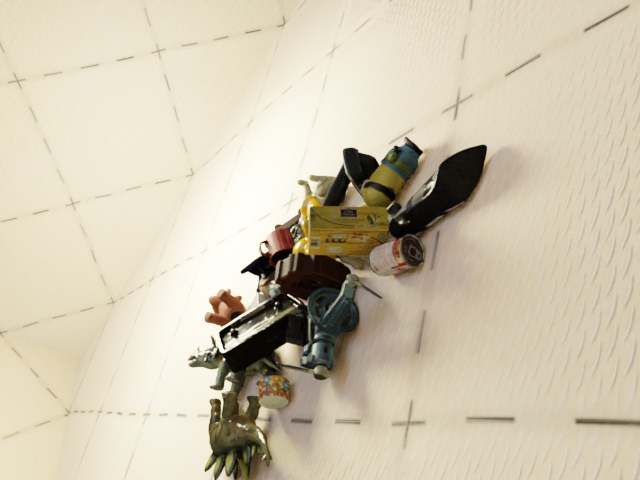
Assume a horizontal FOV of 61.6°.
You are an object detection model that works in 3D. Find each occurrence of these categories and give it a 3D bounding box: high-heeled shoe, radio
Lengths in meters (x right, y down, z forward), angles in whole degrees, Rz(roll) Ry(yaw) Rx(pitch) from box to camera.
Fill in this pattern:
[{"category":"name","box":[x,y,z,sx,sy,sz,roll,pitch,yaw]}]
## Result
[{"category":"high-heeled shoe","box":[0.244,-0.093,1.111,0.249,0.086,0.145,-42,-3,1]},{"category":"radio","box":[-0.143,0.220,1.334,0.230,0.073,0.131,-29,24,-14]}]

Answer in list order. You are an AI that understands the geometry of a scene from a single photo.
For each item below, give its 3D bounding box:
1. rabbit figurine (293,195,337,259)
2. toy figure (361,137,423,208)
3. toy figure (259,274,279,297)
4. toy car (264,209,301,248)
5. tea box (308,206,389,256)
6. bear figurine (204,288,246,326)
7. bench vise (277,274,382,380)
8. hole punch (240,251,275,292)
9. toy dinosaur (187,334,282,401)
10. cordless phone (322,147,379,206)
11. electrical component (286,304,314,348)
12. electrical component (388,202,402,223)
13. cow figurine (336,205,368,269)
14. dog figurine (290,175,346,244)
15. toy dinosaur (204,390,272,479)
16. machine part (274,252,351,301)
[{"category":"rabbit figurine","box":[-0.003,-0.004,1.379,0.173,0.122,0.162,-55,34,14]},{"category":"toy figure","box":[0.166,-0.151,1.248,0.180,0.082,0.089,-50,10,7]},{"category":"toy figure","box":[-0.128,0.134,1.505,0.155,0.058,0.064,7,105,49]},{"category":"toy car","box":[-0.097,-0.030,1.636,0.202,0.053,0.089,-30,22,46]},{"category":"tea box","box":[0.060,-0.019,1.171,0.098,0.170,0.068,96,173,-53]},{"category":"bear figurine","box":[-0.316,0.207,1.722,0.120,0.132,0.196,-60,32,-3]},{"category":"bench vise","box":[0.025,0.170,1.139,0.240,0.129,0.224,-63,1,41]},{"category":"hole punch","box":[-0.159,0.086,1.618,0.142,0.092,0.116,-41,-1,36]},{"category":"toy dinosaur","box":[-0.196,0.310,1.435,0.405,0.131,0.192,-26,44,41]},{"category":"cordless phone","box":[0.072,-0.119,1.316,0.089,0.146,0.184,26,82,28]},{"category":"electrical component","box":[-0.043,0.217,1.258,0.075,0.048,0.119,-34,-49,-60]},{"category":"electrical component","box":[0.169,-0.053,1.223,0.094,0.021,0.063,-43,33,37]},{"category":"cow figurine","box":[0.075,-0.023,1.278,0.068,0.098,0.167,-40,34,48]},{"category":"dog figurine","box":[0.002,-0.072,1.475,0.172,0.121,0.190,-14,67,60]},{"category":"toy dinosaur","box":[-0.199,0.467,1.283,0.471,0.105,0.198,138,139,-59]},{"category":"machine part","box":[-0.018,0.091,1.259,0.179,0.179,0.056,-29,45,47]}]
